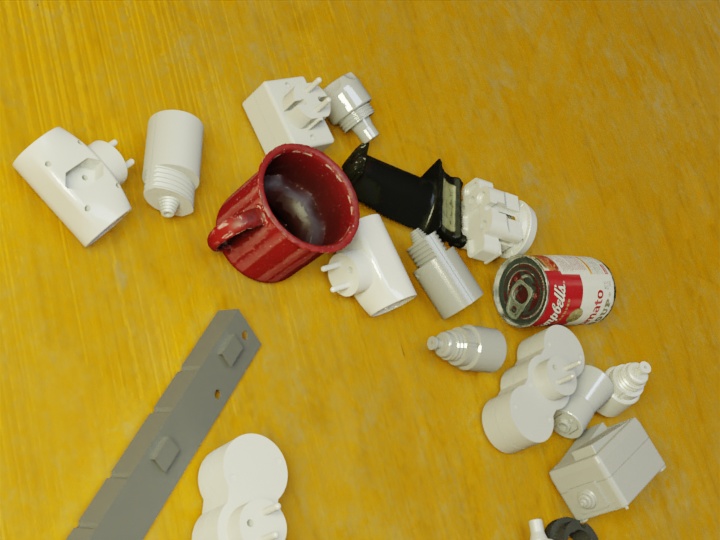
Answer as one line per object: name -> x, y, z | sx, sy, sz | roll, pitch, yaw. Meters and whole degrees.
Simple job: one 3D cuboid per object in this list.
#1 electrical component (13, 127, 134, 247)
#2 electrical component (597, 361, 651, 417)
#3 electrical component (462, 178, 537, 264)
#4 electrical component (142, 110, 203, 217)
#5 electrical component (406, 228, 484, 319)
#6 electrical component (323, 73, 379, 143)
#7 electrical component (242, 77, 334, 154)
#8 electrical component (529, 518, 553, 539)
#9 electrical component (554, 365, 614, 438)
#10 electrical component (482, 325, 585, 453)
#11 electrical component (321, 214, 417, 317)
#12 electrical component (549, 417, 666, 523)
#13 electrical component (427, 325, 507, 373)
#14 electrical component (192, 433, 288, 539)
electrical component -> -0.196, -0.068, 0.780 | 0.077, 0.043, 0.079 | 49, 46, -7
electrical component -> 0.250, 0.110, 1.026 | 0.040, 0.078, 0.040 | 12, 55, -17
electrical component -> 0.130, -0.043, 1.021 | 0.057, 0.058, 0.078 | 15, 58, -29
electrical component -> -0.145, -0.077, 0.826 | 0.043, 0.043, 0.081 | 19, 56, -31
electrical component -> 0.070, -0.001, 0.960 | 0.043, 0.043, 0.081 | -32, 89, -44
electrical component -> -0.007, -0.143, 0.974 | 0.062, 0.043, 0.043 | 55, 46, -3
electrical component -> -0.051, -0.134, 0.910 | 0.047, 0.077, 0.065 | -18, 79, -43
electrical component -> 0.152, 0.240, 0.902 | 0.035, 0.035, 0.061 | 14, 57, -33
electrical component -> 0.203, 0.125, 1.001 | 0.044, 0.044, 0.065 | 49, 51, -7
electrical component -> 0.168, 0.100, 0.963 | 0.052, 0.074, 0.138 | 47, 46, -9
electrical component -> 0.000, 0.000, 0.901 | 0.079, 0.044, 0.077 | -16, 78, -43
electrical component -> 0.218, 0.179, 0.968 | 0.096, 0.062, 0.061 | -29, 87, -44
electrical component -> 0.093, 0.068, 0.942 | 0.078, 0.040, 0.040 | 10, 61, -35
electrical component -> -0.074, 0.176, 0.725 | 0.052, 0.074, 0.138 | 21, 55, -29
